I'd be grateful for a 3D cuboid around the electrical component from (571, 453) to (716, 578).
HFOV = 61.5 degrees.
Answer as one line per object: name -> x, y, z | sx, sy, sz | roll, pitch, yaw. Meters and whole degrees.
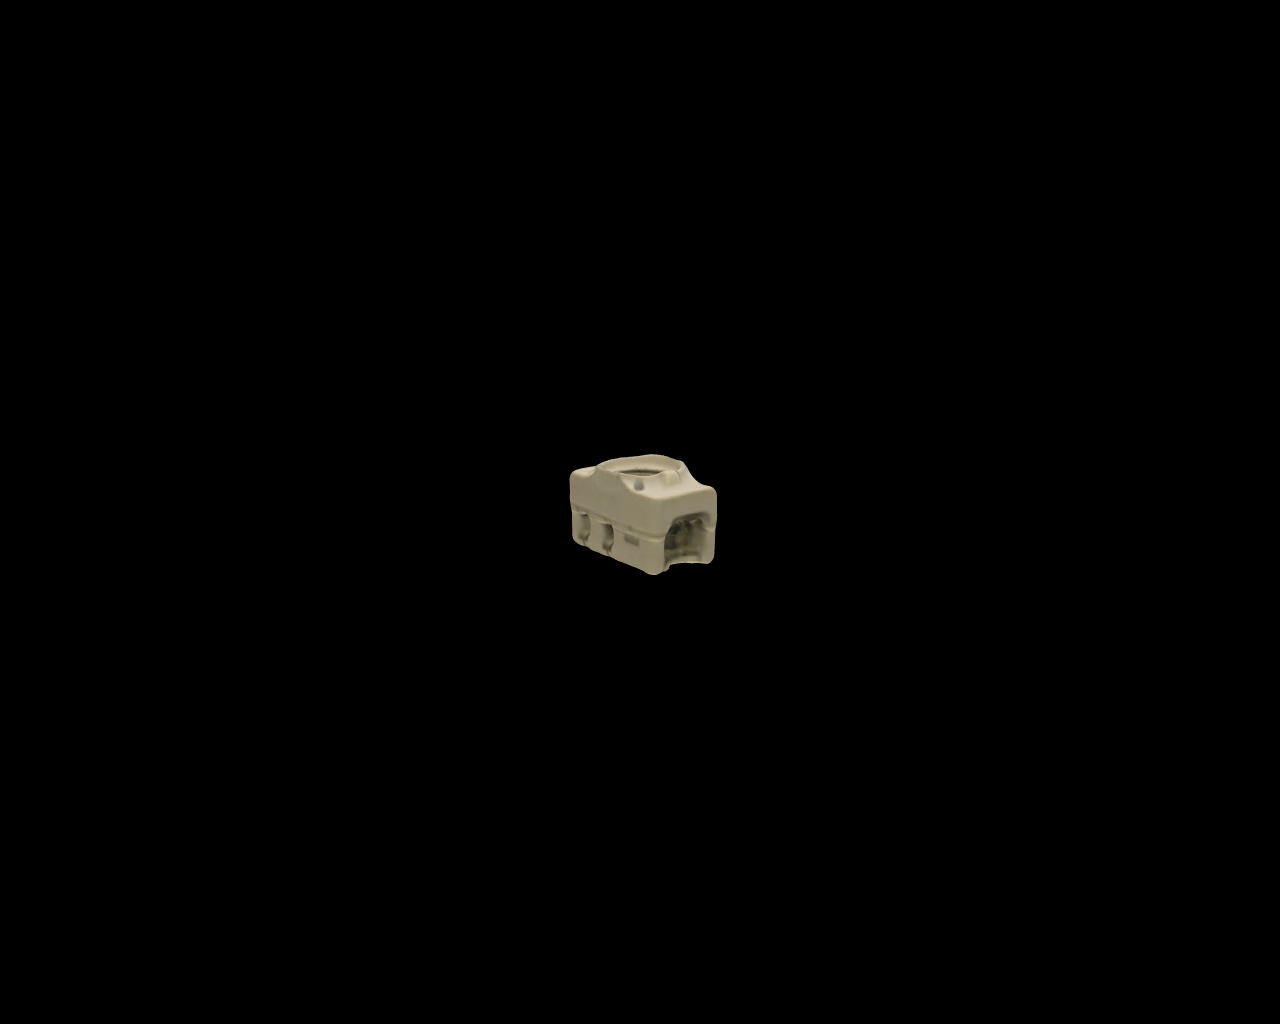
electrical component -> 0.001, -0.003, 0.650 | 0.050, 0.055, 0.089 | -11, 19, -34
